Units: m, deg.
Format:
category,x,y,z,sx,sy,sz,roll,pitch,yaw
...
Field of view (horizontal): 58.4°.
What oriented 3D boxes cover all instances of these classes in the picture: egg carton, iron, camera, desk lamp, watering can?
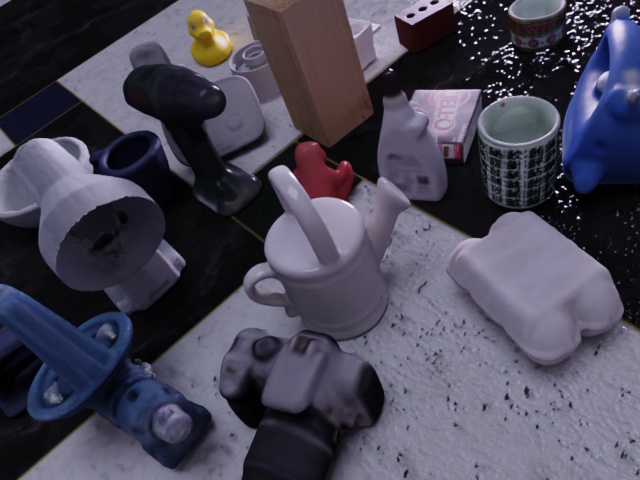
category,x,y,z,sx,sy,sz,roll,pitch,yaw
egg carton,0.196,0.041,0.533,0.107,0.070,0.150,-32,47,-8
iron,0.325,-0.172,0.619,0.118,0.142,0.258,0,51,21
camera,-0.033,0.153,0.501,0.142,0.101,0.137,6,53,26
desk lamp,-0.247,-0.009,0.648,0.118,0.214,0.202,-42,49,-16
watering can,0.004,0.001,0.556,0.100,0.194,0.173,30,66,38

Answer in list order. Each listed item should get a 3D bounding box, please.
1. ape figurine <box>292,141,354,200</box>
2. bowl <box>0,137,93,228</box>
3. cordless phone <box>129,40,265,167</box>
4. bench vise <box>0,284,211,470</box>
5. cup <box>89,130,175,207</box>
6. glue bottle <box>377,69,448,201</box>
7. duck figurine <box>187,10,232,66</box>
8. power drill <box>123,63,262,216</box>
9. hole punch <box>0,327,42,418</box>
category,x,y,z,sx,sy,sz,roll,pitch,yaw
ape figurine,-0.003,-0.083,0.703,0.077,0.092,0.076,8,54,27
bowl,-0.409,-0.075,0.866,0.167,0.075,0.167,-11,48,12
cordless phone,-0.171,-0.206,0.812,0.147,0.185,0.094,-24,46,0
bench vise,-0.201,0.108,0.524,0.206,0.220,0.121,1,51,22
cup,-0.259,-0.091,0.808,0.117,0.095,0.092,0,51,21
glue bottle,0.094,-0.115,0.637,0.077,0.173,0.037,10,55,28
duck figurine,-0.212,-0.380,1.049,0.077,0.086,0.104,-24,46,0
power drill,-0.155,-0.132,0.725,0.228,0.209,0.076,30,66,38
hole punch,-0.353,0.129,0.654,0.109,0.091,0.100,-41,48,-15
